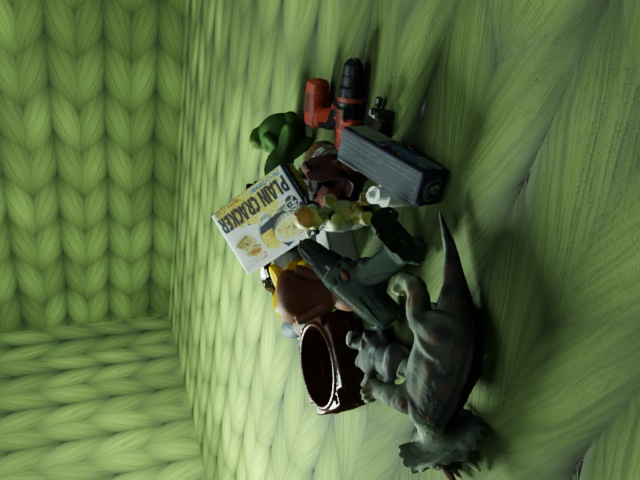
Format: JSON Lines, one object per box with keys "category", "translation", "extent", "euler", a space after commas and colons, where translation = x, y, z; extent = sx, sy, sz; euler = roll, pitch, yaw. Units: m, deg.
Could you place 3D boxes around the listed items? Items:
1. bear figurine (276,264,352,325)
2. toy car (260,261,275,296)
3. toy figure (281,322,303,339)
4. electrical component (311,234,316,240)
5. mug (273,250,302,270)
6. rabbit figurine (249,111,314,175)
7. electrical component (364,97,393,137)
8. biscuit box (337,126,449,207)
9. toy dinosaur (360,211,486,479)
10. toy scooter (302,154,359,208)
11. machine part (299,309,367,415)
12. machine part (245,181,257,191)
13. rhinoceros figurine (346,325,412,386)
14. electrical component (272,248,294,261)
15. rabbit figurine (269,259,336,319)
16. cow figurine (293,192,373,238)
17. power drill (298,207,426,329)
{"category": "bear figurine", "translation": [0.011, 0.105, 1.089], "extent": [0.132, 0.196, 0.120], "euler": [94, 170, -83]}
{"category": "toy car", "translation": [-0.115, 0.121, 1.398], "extent": [0.201, 0.053, 0.089], "euler": [61, -174, -49]}
{"category": "toy figure", "translation": [-0.051, 0.216, 1.361], "extent": [0.154, 0.064, 0.058], "euler": [-28, 30, 59]}
{"category": "electrical component", "translation": [-0.003, -0.004, 1.235], "extent": [0.119, 0.048, 0.075], "euler": [132, 130, -57]}
{"category": "mug", "translation": [-0.067, 0.085, 1.363], "extent": [0.109, 0.081, 0.107], "euler": [87, 168, -83]}
{"category": "rabbit figurine", "translation": [-0.087, -0.220, 1.322], "extent": [0.159, 0.121, 0.170], "euler": [-29, 49, 40]}
{"category": "electrical component", "translation": [0.099, -0.201, 0.986], "extent": [0.078, 0.045, 0.102], "euler": [-118, 34, -41]}
{"category": "biscuit box", "translation": [0.115, -0.125, 0.887], "extent": [0.203, 0.059, 0.062], "euler": [41, 131, 40]}
{"category": "toy dinosaur", "translation": [0.178, 0.176, 0.784], "extent": [0.192, 0.131, 0.404], "euler": [27, 114, 49]}
{"category": "toy scooter", "translation": [0.016, -0.117, 1.073], "extent": [0.183, 0.135, 0.075], "euler": [115, 144, -49]}
{"category": "machine part", "translation": [0.028, 0.264, 1.156], "extent": [0.201, 0.087, 0.201], "euler": [131, 131, -56]}
{"category": "machine part", "translation": [-0.097, -0.100, 1.293], "extent": [0.180, 0.179, 0.056], "euler": [-139, 51, -58]}
{"category": "rhinoceros figurine", "translation": [0.108, 0.211, 0.984], "extent": [0.190, 0.073, 0.112], "euler": [-176, 82, -66]}
{"category": "electrical component", "translation": [-0.132, 0.024, 1.449], "extent": [0.134, 0.115, 0.058], "euler": [-178, 81, -66]}
{"category": "rabbit figurine", "translation": [-0.065, 0.126, 1.254], "extent": [0.173, 0.122, 0.162], "euler": [-44, 66, 52]}
{"category": "cow figurine", "translation": [0.016, -0.045, 1.041], "extent": [0.098, 0.167, 0.068], "euler": [151, 112, -63]}
{"category": "power drill", "translation": [0.073, 0.035, 0.946], "extent": [0.232, 0.086, 0.207], "euler": [48, 129, 11]}
